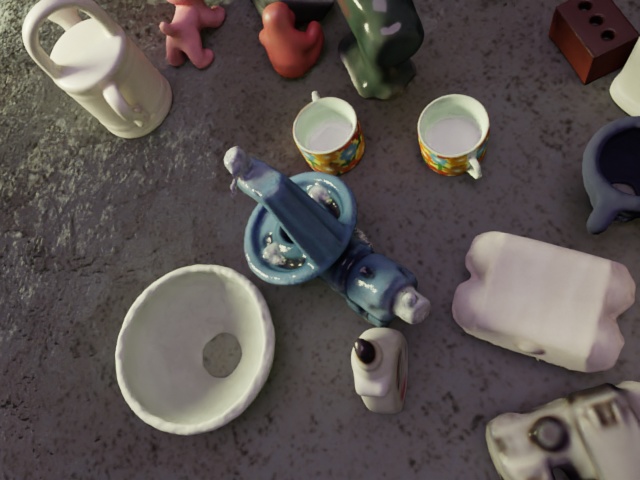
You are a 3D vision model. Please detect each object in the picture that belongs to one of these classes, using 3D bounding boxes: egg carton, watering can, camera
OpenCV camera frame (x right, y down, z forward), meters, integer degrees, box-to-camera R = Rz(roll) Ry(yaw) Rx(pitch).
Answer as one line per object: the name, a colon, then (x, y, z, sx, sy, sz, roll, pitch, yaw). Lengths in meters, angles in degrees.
egg carton: (0.203, 0.055, 0.528, 0.150, 0.069, 0.107, 15, 76, 19)
watering can: (-0.269, -0.213, 0.674, 0.172, 0.194, 0.101, 31, 81, 22)
camera: (0.221, 0.193, 0.458, 0.143, 0.101, 0.136, -19, 68, 7)

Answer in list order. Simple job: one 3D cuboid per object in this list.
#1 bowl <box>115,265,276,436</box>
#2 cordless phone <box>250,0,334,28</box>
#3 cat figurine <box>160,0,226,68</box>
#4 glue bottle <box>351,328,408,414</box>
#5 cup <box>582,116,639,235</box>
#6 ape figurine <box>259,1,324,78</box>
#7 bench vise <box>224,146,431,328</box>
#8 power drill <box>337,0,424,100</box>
bowl: (-0.116, 0.114, 0.587, 0.167, 0.075, 0.167, -4, 70, 13)
cordless phone: (-0.063, -0.348, 0.673, 0.094, 0.185, 0.147, -35, 66, 1)
cat figurine: (-0.175, -0.302, 0.723, 0.067, 0.118, 0.128, 5, 73, 16)
glue bottle: (0.049, 0.107, 0.493, 0.037, 0.173, 0.078, -1, 71, 14)
cup: (0.278, -0.043, 0.529, 0.091, 0.095, 0.118, 34, 82, 22)
ape figurine: (-0.040, -0.245, 0.683, 0.077, 0.092, 0.076, 16, 76, 19)
bench vise: (0.009, -0.009, 0.518, 0.207, 0.220, 0.121, 16, 76, 19)
power drill: (0.042, -0.254, 0.601, 0.075, 0.209, 0.229, -26, 67, 5)
